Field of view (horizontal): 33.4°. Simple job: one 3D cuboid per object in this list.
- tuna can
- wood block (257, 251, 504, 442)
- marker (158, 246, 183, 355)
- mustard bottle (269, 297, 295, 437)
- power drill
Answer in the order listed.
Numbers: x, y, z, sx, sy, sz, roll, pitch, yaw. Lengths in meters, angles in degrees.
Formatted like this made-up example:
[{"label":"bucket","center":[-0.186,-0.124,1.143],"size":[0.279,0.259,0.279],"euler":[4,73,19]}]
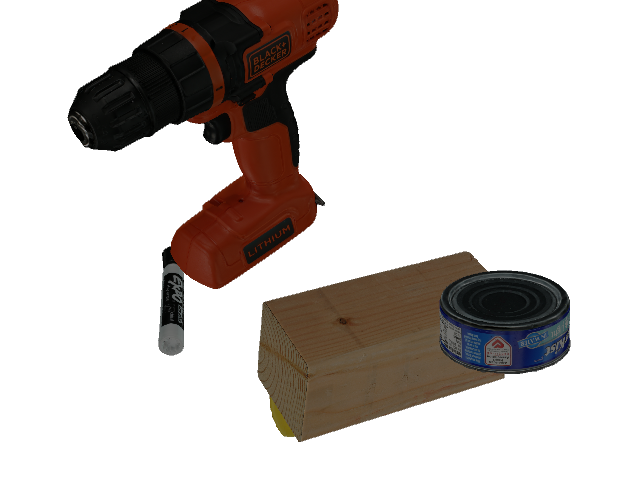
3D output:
[{"label":"tuna can","center":[0.121,0.052,0.700],"size":[0.086,0.034,0.086],"euler":[-4,23,1]},{"label":"wood block","center":[0.058,0.088,0.930],"size":[0.205,0.090,0.091],"euler":[-13,40,-24]},{"label":"marker","center":[-0.115,0.043,0.831],"size":[0.020,0.020,0.121],"euler":[0,35,-7]},{"label":"mustard bottle","center":[-0.029,0.115,1.124],"size":[0.058,0.096,0.191],"euler":[-2,26,-5]},{"label":"power drill","center":[-0.063,-0.058,0.657],"size":[0.184,0.188,0.057],"euler":[-34,57,-27]}]
